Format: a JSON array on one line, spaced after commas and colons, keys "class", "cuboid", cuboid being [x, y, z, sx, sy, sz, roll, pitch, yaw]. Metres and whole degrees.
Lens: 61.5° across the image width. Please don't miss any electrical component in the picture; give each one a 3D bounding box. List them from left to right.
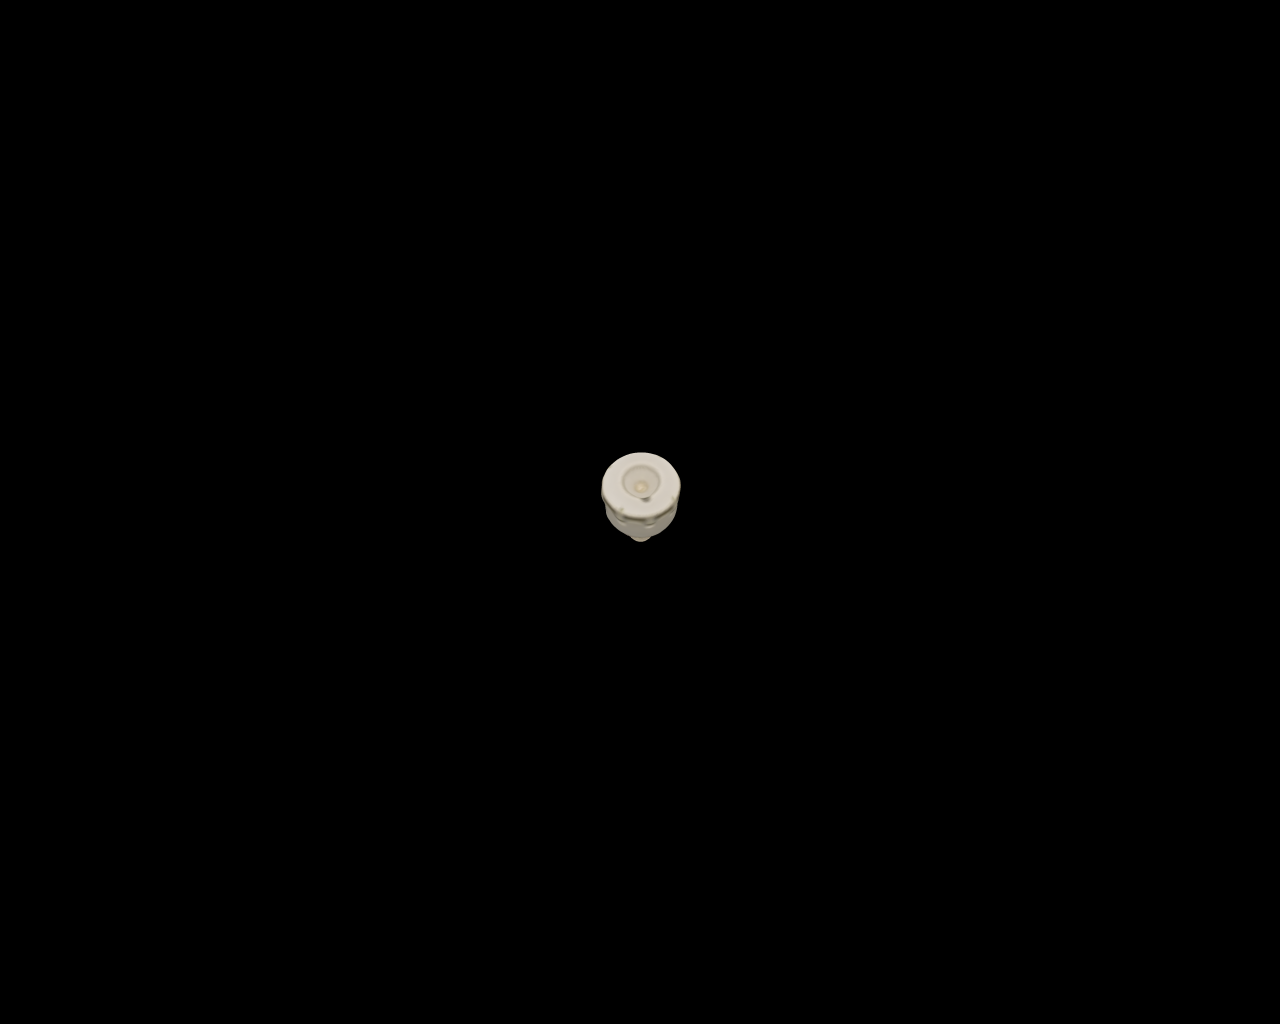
[{"class": "electrical component", "cuboid": [0.001, -0.003, 0.650, 0.048, 0.048, 0.062, 0, -32, 0]}]
